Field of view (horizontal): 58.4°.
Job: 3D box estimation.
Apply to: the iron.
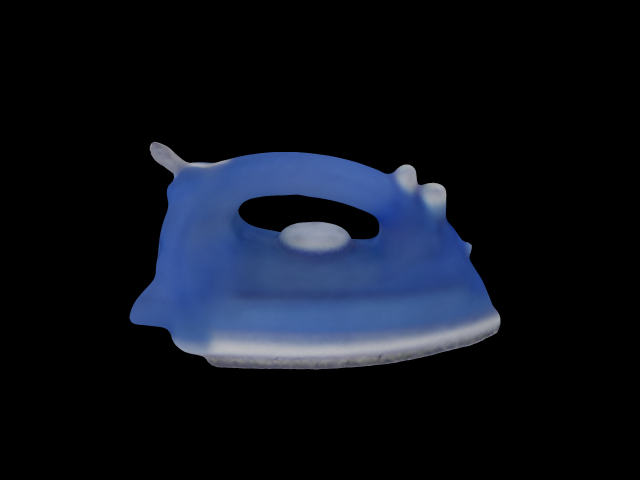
[{"bbox_3d":[0.004,0.001,0.400,0.258,0.141,0.118,0,24,0],"label":"iron"}]
